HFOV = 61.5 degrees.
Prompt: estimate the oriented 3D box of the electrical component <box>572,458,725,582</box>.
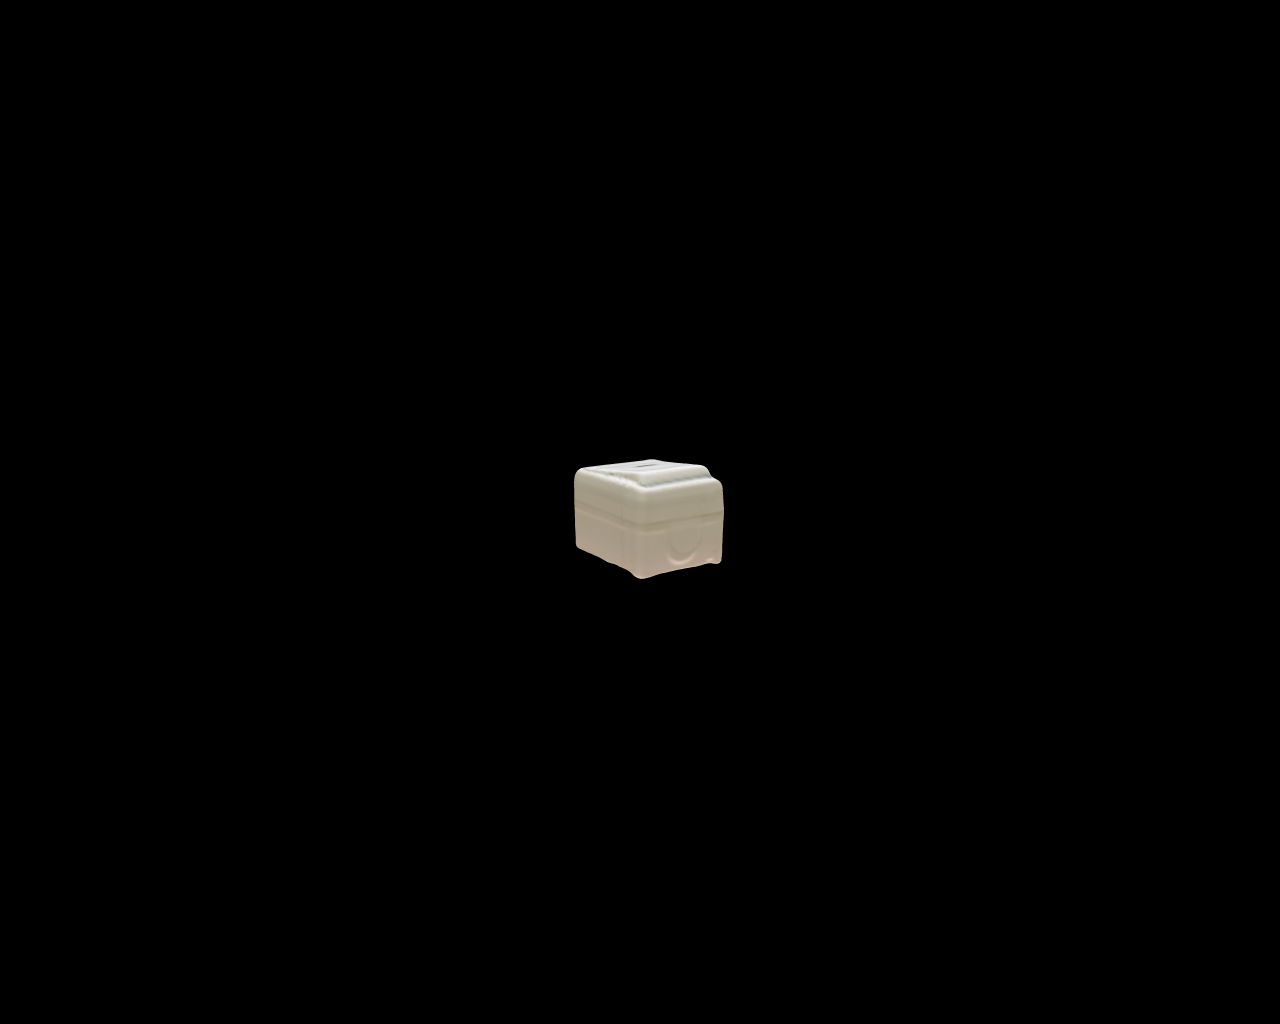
[{"bbox_3d":[0.001,-0.003,0.650,0.062,0.061,0.096,-8,16,-31],"label":"electrical component"}]
